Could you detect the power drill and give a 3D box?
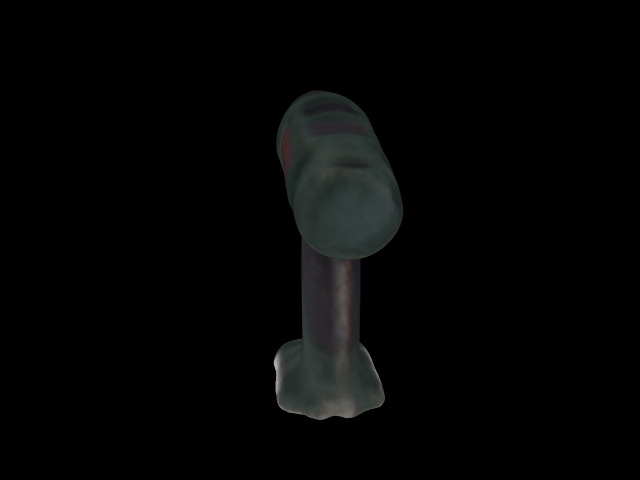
[{"bbox_3d":[0.004,0.001,0.400,0.075,0.208,0.229,-2,14,-7],"label":"power drill"}]
